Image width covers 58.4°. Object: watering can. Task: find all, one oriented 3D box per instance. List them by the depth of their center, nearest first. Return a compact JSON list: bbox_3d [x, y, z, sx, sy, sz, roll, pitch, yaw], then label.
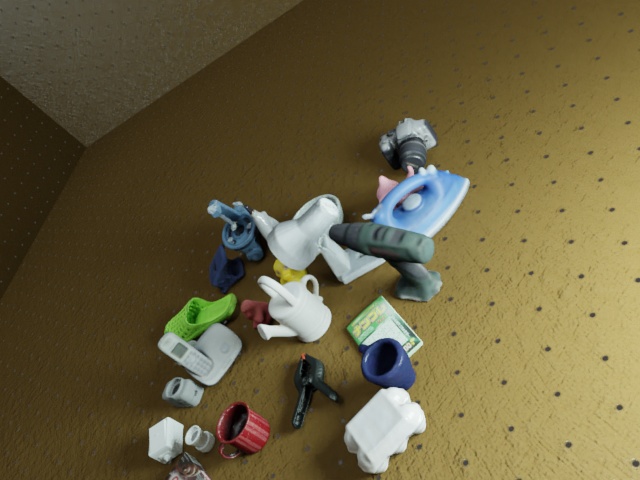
[{"bbox_3d":[-0.071,0.151,1.300,0.100,0.195,0.173,-9,48,40],"label":"watering can"}]

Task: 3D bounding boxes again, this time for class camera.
[{"bbox_3d":[0.221,-0.238,1.483,0.143,0.101,0.137,-21,41,30],"label":"camera"}]

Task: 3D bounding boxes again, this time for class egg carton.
[{"bbox_3d":[0.115,0.340,1.029,0.150,0.070,0.107,-46,35,-2],"label":"egg carton"}]

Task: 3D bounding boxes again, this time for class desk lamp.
[{"bbox_3d":[0.012,0.005,1.347,0.203,0.214,0.118,-31,37,19],"label":"desk lamp"}]

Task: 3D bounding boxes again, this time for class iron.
[{"bbox_3d":[0.215,-0.089,1.301,0.258,0.142,0.118,-44,35,1],"label":"iron"}]

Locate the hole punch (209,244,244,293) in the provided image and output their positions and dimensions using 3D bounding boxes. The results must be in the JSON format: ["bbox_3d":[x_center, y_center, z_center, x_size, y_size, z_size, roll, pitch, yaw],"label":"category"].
[{"bbox_3d":[-0.287,0.084,1.677,0.101,0.091,0.108,-39,35,9],"label":"hole punch"}]

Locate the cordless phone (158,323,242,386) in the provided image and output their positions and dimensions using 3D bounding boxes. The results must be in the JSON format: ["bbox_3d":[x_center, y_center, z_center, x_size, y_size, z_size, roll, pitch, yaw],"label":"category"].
[{"bbox_3d":[-0.298,0.262,1.424,0.093,0.186,0.148,16,67,51],"label":"cordless phone"}]

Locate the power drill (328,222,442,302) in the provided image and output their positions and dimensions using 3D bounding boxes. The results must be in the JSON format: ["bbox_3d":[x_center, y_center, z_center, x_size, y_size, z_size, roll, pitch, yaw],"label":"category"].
[{"bbox_3d":[0.149,0.039,1.178,0.228,0.209,0.076,1,55,46],"label":"power drill"}]

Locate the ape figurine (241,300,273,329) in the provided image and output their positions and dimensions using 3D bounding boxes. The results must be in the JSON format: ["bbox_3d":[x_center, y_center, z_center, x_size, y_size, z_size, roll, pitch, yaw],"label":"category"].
[{"bbox_3d":[-0.165,0.183,1.452,0.076,0.092,0.077,-44,35,1],"label":"ape figurine"}]

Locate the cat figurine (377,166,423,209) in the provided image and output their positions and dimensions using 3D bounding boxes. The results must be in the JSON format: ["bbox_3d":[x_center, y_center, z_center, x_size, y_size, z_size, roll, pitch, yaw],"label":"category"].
[{"bbox_3d":[0.190,-0.121,1.380,0.128,0.118,0.067,-47,35,-4],"label":"cat figurine"}]

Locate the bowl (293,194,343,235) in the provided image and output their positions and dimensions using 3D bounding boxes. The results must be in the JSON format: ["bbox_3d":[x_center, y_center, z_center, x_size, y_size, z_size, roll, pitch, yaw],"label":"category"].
[{"bbox_3d":[0.002,-0.036,1.521,0.167,0.075,0.167,-27,39,24],"label":"bowl"}]

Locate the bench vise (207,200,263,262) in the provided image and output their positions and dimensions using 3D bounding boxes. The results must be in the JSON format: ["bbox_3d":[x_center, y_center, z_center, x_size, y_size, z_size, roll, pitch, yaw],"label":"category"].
[{"bbox_3d":[-0.258,-0.053,1.674,0.121,0.220,0.206,-45,35,0],"label":"bench vise"}]

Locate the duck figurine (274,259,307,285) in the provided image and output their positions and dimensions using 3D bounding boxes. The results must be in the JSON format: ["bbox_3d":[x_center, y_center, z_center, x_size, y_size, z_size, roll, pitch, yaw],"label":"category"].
[{"bbox_3d":[-0.086,0.081,1.481,0.077,0.086,0.104,-39,35,8],"label":"duck figurine"}]

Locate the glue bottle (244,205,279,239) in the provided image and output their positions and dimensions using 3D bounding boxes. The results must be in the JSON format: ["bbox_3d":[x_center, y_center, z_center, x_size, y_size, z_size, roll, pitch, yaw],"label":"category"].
[{"bbox_3d":[-0.152,-0.043,1.598,0.037,0.174,0.078,-26,39,24],"label":"glue bottle"}]

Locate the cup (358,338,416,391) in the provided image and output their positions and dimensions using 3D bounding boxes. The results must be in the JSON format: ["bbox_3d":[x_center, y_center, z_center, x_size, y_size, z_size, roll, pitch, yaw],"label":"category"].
[{"bbox_3d":[0.130,0.242,1.091,0.092,0.095,0.117,-53,36,-12],"label":"cup"}]
